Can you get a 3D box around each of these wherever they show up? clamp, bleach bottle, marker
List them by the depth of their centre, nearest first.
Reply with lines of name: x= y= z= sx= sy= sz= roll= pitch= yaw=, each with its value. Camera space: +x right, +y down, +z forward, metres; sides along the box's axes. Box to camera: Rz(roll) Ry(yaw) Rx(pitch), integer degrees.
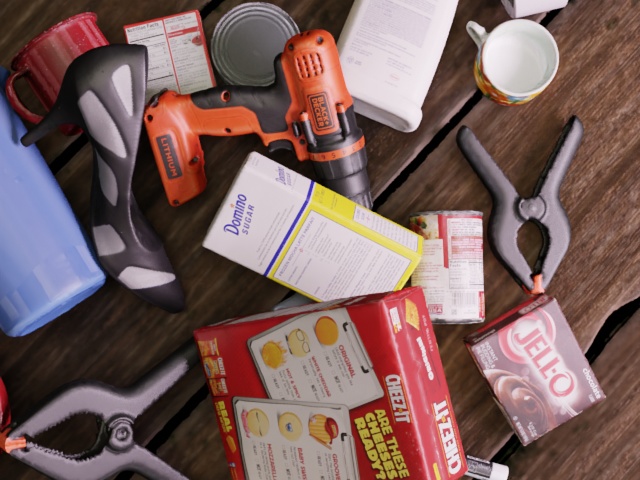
clamp: x=-0.176 y=0.178 z=0.945 sx=0.209 sy=0.036 sz=0.164 roll=-9 pitch=95 yaw=-30
marker: x=0.115 y=0.204 z=0.998 sx=0.121 sy=0.020 sz=0.020 roll=16 pitch=86 yaw=1
clamp: x=0.204 y=-0.037 z=1.005 sx=0.120 sy=0.039 sz=0.171 roll=-14 pitch=93 yaw=3
bleach bottle: x=0.093 y=-0.236 z=1.006 sx=0.102 sy=0.068 sz=0.251 roll=24 pitch=84 yaw=1

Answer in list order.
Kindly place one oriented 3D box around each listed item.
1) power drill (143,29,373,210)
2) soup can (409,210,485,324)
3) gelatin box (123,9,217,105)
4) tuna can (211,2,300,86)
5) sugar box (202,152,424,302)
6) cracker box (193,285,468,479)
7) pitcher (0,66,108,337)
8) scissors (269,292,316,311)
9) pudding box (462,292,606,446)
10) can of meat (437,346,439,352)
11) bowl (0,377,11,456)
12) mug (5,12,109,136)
power drill: x=-0.054 y=-0.085 z=0.971 sx=0.188 sy=0.057 sz=0.184 roll=-11 pitch=109 yaw=11
soup can: x=0.117 y=0.026 z=0.985 sx=0.068 sy=0.068 sz=0.102 roll=-1 pitch=87 yaw=-1
gelatin box: x=-0.140 y=-0.168 z=1.015 sx=0.073 sy=0.030 sz=0.089 roll=-14 pitch=86 yaw=0
tuna can: x=-0.060 y=-0.180 z=1.014 sx=0.086 sy=0.034 sz=0.086 roll=0 pitch=86 yaw=-1
sugar box: x=-0.006 y=0.001 z=0.953 sx=0.176 sy=0.048 sz=0.093 roll=28 pitch=118 yaw=-5
cracker box: x=0.005 y=0.136 z=0.913 sx=0.214 sy=0.071 sz=0.164 roll=-12 pitch=93 yaw=38
pitcher: x=-0.306 y=-0.033 z=0.954 sx=0.149 sy=0.145 sz=0.243 roll=-33 pitch=90 yaw=8
scissors: x=-0.018 y=0.080 z=1.007 sx=0.201 sy=0.016 sz=0.096 roll=-41 pitch=87 yaw=-3
pudding box: x=0.196 y=0.118 z=0.982 sx=0.090 sy=0.039 sz=0.113 roll=-30 pitch=104 yaw=-2
can of meat: x=0.075 y=0.126 z=0.963 sx=0.057 sy=0.084 sz=0.102 roll=-12 pitch=92 yaw=-10
bowl: x=-0.335 y=0.162 z=0.963 sx=0.162 sy=0.055 sz=0.162 roll=-4 pitch=81 yaw=23
mug: x=-0.231 y=-0.145 z=0.977 sx=0.117 sy=0.093 sz=0.081 roll=-35 pitch=93 yaw=-39
